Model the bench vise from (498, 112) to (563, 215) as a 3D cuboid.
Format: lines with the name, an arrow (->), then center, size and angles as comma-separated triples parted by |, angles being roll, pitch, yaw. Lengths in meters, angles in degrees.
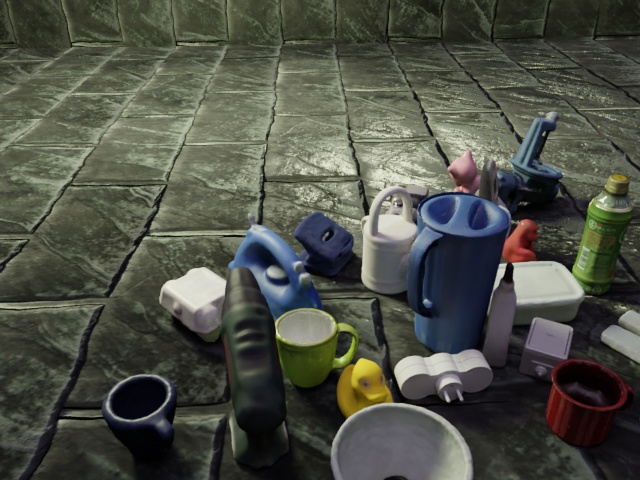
bench vise -> 0.461, -0.165, 1.266 | 0.208, 0.220, 0.121 | -25, 39, -34

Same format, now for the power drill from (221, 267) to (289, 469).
power drill -> -0.086, 0.175, 0.734 | 0.076, 0.208, 0.229 | -8, 32, -11

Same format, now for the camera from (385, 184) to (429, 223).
camera -> 0.212, -0.055, 1.205 | 0.136, 0.101, 0.143 | 8, 33, 14

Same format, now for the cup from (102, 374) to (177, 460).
cup -> -0.217, 0.242, 0.736 | 0.092, 0.095, 0.117 | -28, 41, -37

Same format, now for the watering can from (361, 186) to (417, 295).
watering can -> 0.134, -0.004, 1.035 | 0.172, 0.194, 0.101 | 20, 37, 30

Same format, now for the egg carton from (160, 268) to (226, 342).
egg carton -> -0.201, 0.108, 0.978 | 0.149, 0.069, 0.107 | 26, 40, 36

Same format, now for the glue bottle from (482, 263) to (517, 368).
glue bottle -> 0.276, 0.107, 0.871 | 0.037, 0.173, 0.078 | 8, 33, 14

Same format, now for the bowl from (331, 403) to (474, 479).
bowl -> 0.095, 0.282, 0.685 | 0.167, 0.075, 0.167 | 0, 32, 1

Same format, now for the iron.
iron -> -0.062, 0.060, 0.984 | 0.119, 0.141, 0.257 | -21, 37, -29

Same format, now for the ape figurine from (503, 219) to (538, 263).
ape figurine -> 0.398, 0.004, 1.114 | 0.076, 0.092, 0.078 | 19, 37, 29

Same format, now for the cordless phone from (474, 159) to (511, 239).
cordless phone -> 0.353, -0.089, 1.178 | 0.094, 0.185, 0.148 | 11, 33, 18

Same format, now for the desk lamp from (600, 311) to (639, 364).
desk lamp -> 0.547, 0.103, 0.835 | 0.118, 0.214, 0.202 | -24, 39, -33

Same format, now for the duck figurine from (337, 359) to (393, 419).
duck figurine -> 0.064, 0.204, 0.801 | 0.078, 0.086, 0.104 | -14, 34, -21

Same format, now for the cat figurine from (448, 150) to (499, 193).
cat figurine -> 0.357, -0.152, 1.344 | 0.127, 0.118, 0.067 | -1, 32, 0

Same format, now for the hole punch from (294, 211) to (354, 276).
hole punch -> 0.010, 0.004, 1.122 | 0.100, 0.091, 0.109 | 14, 35, 23
